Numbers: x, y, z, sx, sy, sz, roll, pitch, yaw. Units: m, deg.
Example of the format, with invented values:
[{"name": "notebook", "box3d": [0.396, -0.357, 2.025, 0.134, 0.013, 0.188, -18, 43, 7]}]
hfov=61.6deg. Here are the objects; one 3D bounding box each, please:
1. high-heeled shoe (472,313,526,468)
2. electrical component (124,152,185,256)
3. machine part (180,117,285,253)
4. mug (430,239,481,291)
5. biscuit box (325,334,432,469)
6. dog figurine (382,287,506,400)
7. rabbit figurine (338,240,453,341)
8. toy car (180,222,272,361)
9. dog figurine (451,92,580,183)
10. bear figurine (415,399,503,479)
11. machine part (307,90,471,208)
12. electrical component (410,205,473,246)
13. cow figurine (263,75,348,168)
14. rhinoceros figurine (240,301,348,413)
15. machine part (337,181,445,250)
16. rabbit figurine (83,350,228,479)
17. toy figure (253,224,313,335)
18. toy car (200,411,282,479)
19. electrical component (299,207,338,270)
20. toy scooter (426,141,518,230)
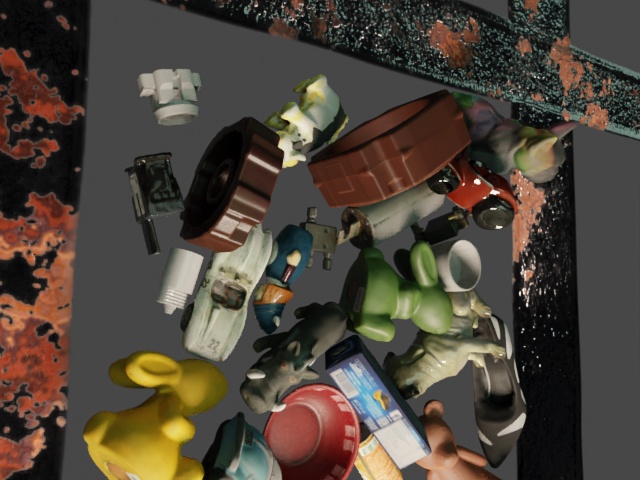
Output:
[{"name": "high-heeled shoe", "box3d": [0.297, 0.250, 0.930, 0.145, 0.086, 0.249, 48, 44, -42]}, {"name": "electrical component", "box3d": [-0.203, -0.044, 0.670, 0.048, 0.075, 0.119, -16, 90, -31]}, {"name": "machine part", "box3d": [-0.112, -0.066, 0.674, 0.056, 0.179, 0.179, 26, 73, -30]}, {"name": "mug", "box3d": [0.204, 0.037, 0.891, 0.109, 0.107, 0.080, -43, 110, -35]}, {"name": "biscuit box", "box3d": [0.084, 0.234, 0.784, 0.059, 0.063, 0.202, -32, 104, 9]}, {"name": "dog figurine", "box3d": [0.177, 0.158, 0.880, 0.191, 0.121, 0.172, -11, 58, -15]}, {"name": "rabbit figurine", "box3d": [0.125, 0.084, 0.823, 0.170, 0.121, 0.159, 16, 74, -18]}, {"name": "toy car", "box3d": [-0.123, 0.060, 0.720, 0.073, 0.056, 0.201, 27, 73, -27]}, {"name": "dog figurine", "box3d": [0.313, -0.181, 0.913, 0.108, 0.219, 0.191, -28, 101, -33]}, {"name": "bear figurine", "box3d": [0.216, 0.365, 0.860, 0.120, 0.132, 0.195, -38, 112, -16]}, {"name": "machine part", "box3d": [0.100, -0.129, 0.787, 0.201, 0.201, 0.087, -39, 108, -28]}, {"name": "electrical component", "box3d": [0.206, -0.027, 0.909, 0.045, 0.102, 0.078, 59, 34, -14]}, {"name": "cow figurine", "box3d": [-0.029, -0.158, 0.793, 0.098, 0.068, 0.167, 47, 66, -26]}, {"name": "rhinoceros figurine", "box3d": [-0.034, 0.159, 0.735, 0.190, 0.112, 0.073, -38, 107, -36]}, {"name": "machine part", "box3d": [0.120, -0.051, 0.866, 0.243, 0.079, 0.079, -30, 101, -30]}, {"name": "rabbit figurine", "box3d": [-0.191, 0.206, 0.652, 0.162, 0.122, 0.173, 52, 49, -7]}, {"name": "toy figure", "box3d": [-0.057, 0.055, 0.758, 0.058, 0.064, 0.154, 19, 76, 13]}, {"name": "toy car", "box3d": [-0.101, 0.303, 0.654, 0.103, 0.109, 0.161, 25, 106, -10]}, {"name": "electrical component", "box3d": [-0.002, -0.002, 0.819, 0.063, 0.021, 0.094, 8, 81, -31]}, {"name": "toy scooter", "box3d": [0.245, -0.104, 0.871, 0.184, 0.075, 0.135, 28, 48, -22]}]
